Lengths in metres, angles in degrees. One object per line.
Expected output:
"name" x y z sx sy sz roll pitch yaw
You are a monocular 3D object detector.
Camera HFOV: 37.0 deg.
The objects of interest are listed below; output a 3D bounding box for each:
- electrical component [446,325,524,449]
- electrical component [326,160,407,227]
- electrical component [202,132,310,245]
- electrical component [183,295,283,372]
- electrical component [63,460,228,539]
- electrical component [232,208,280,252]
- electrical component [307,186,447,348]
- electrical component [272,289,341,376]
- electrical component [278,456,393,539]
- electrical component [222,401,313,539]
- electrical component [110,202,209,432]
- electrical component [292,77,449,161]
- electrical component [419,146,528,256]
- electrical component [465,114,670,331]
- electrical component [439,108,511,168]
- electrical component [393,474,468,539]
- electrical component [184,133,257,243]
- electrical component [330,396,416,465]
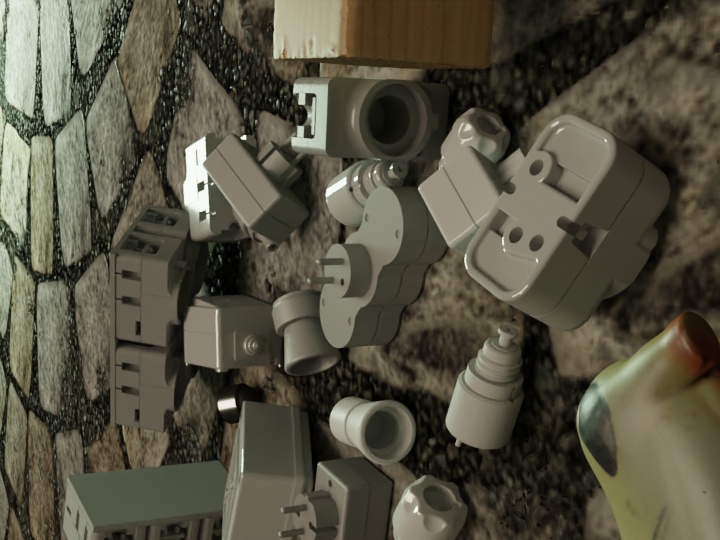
"electrical component" 0.077 0.069 0.634 0.040 0.040 0.078 46 130 49
"electrical component" 0.008 -0.057 0.748 0.078 0.040 0.040 -27 69 57
"electrical component" -0.072 -0.079 0.874 0.076 0.047 0.083 -44 58 10
"electrical component" -0.108 0.053 0.933 0.096 0.062 0.061 0 92 60
"electrical component" -0.187 0.230 0.990 0.089 0.150 0.061 36 120 54
"electrical component" -0.085 -0.040 0.916 0.061 0.035 0.035 60 140 36
"electrical component" 0.000 0.000 0.731 0.138 0.074 0.052 -62 41 41
"electrical component" -0.042 0.049 0.836 0.045 0.045 0.055 -47 52 51
"electrical component" -0.023 0.177 0.778 0.047 0.077 0.065 28 116 56
"electrical component" -0.076 0.177 0.855 0.108 0.056 0.108 -102 22 -65
"electrical component" -0.187 0.046 1.008 0.105 0.060 0.186 -73 -8 -60
"electrical component" 0.009 -0.097 0.694 0.056 0.089 0.050 17 106 59
"electrical component" 0.086 -0.042 0.597 0.077 0.066 0.047 -39 53 19
"electrical component" 0.107 -0.021 0.540 0.095 0.059 0.054 -57 37 8
"electrical component" 0.065 -0.068 0.655 0.061 0.035 0.035 -58 44 48
"electrical component" 0.041 0.167 0.699 0.043 0.043 0.062 60 141 40
"electrical component" -0.124 -0.072 0.966 0.056 0.050 0.089 -15 78 60
"electrical component" 0.006 0.110 0.761 0.065 0.044 0.044 -178 87 -65
